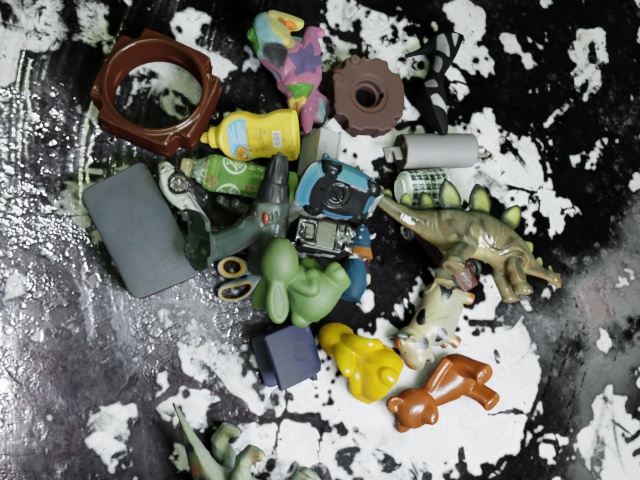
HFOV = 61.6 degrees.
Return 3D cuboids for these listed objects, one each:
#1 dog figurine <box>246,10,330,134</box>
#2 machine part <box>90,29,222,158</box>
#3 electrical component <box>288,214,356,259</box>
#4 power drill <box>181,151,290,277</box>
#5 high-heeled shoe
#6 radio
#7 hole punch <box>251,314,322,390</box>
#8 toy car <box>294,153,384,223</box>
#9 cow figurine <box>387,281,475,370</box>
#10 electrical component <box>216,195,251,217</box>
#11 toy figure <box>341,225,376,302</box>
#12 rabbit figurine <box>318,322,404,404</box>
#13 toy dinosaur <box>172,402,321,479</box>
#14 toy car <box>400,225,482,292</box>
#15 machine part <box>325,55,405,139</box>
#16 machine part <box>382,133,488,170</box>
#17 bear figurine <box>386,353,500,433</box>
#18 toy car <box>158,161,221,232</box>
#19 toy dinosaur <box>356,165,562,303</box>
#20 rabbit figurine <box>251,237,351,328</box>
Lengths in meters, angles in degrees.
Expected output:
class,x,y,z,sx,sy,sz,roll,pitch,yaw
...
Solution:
class,x,y,z,sx,sy,sz,roll,pitch,yaw
dog figurine,-0.060,-0.316,1.063,0.191,0.109,0.219,4,86,-41
machine part,-0.301,-0.271,0.998,0.201,0.087,0.201,24,79,-4
electrical component,-0.002,-0.003,1.031,0.115,0.134,0.058,14,80,-11
power drill,-0.141,-0.036,0.955,0.207,0.086,0.231,-20,120,-48
high-heeled shoe,0.279,-0.344,1.168,0.145,0.086,0.249,-15,73,-4
radio,-0.325,-0.012,0.978,0.131,0.073,0.229,-27,89,-16
hole punch,-0.058,0.215,1.016,0.116,0.092,0.142,-18,84,-20
toy car,0.031,-0.102,0.989,0.161,0.103,0.109,13,122,-21
cow figurine,0.223,0.173,1.097,0.127,0.085,0.195,28,73,-8
electrical component,-0.157,-0.058,1.034,0.063,0.094,0.021,16,79,25
toy figure,0.072,0.046,1.088,0.064,0.058,0.154,18,74,-18
rabbit figurine,0.065,0.226,1.028,0.173,0.162,0.122,40,87,11
toy dinosaur,-0.130,0.462,0.954,0.405,0.131,0.192,31,76,-3
toy car,0.252,0.017,1.110,0.089,0.053,0.202,-24,65,-27
machine part,0.097,-0.302,1.139,0.179,0.056,0.179,2,84,-16
machine part,0.249,-0.191,1.155,0.243,0.079,0.079,-3,84,-15
bear figurine,0.239,0.314,1.063,0.196,0.132,0.120,-33,121,-23
toy car,-0.236,-0.055,0.984,0.056,0.074,0.201,-34,113,-8
toy dinosaur,0.275,-0.010,1.041,0.471,0.105,0.198,21,62,-11
rabbit figurine,-0.057,0.071,0.979,0.159,0.121,0.170,-51,126,-14
